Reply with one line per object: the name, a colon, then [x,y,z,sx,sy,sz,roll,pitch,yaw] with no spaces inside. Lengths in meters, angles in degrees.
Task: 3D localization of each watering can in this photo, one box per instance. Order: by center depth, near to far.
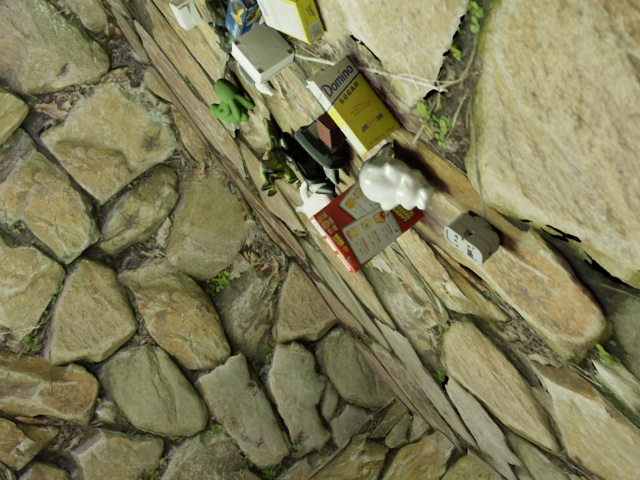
watering can: [0.005,-0.087,1.734,0.225,0.105,0.343,53,165,5]

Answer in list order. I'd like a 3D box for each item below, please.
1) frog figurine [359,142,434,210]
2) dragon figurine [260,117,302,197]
frog figurine: [0.159,-0.110,1.081,0.162,0.123,0.134,57,153,31]
dragon figurine: [-0.157,-0.281,1.666,0.406,0.122,0.245,60,-167,-77]
